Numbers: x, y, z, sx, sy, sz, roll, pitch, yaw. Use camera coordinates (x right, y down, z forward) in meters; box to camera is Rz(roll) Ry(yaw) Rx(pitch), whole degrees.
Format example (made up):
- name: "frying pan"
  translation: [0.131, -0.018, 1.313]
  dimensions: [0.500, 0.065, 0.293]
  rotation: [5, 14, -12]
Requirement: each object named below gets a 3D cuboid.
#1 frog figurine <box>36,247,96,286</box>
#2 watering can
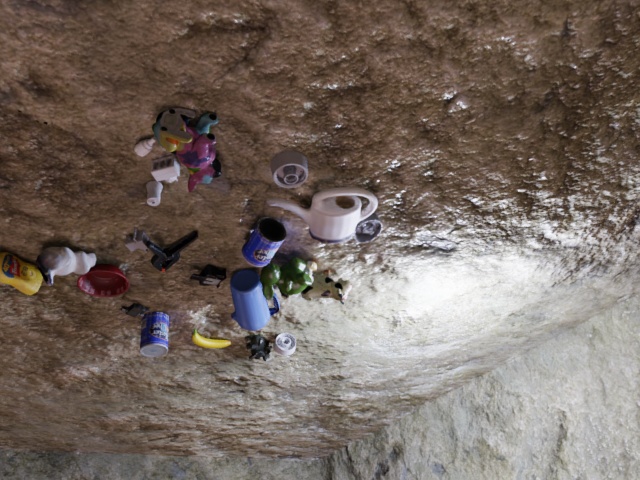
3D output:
- name: "frog figurine"
  translation: [-0.788, 0.064, 1.605]
  dimensions: [0.162, 0.124, 0.134]
  rotation: [-33, -17, -33]
- name: "watering can"
  translation: [0.005, -0.081, 1.599]
  dimensions: [0.348, 0.106, 0.219]
  rotation: [-5, -38, -10]
